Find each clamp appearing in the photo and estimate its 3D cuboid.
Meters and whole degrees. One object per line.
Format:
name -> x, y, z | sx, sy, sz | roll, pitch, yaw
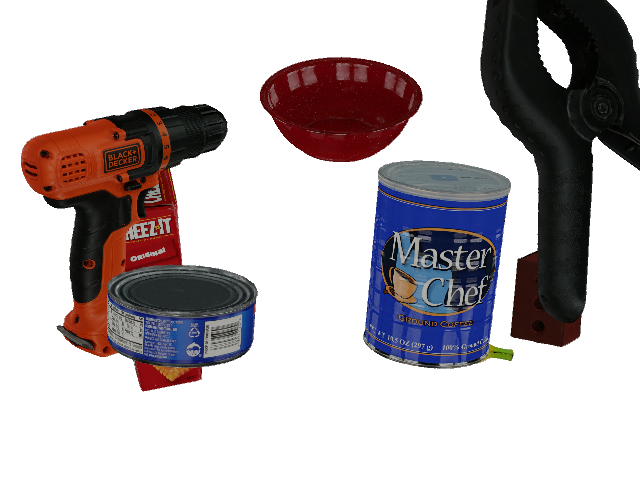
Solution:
clamp -> 0.119, -0.050, 0.503 | 0.120, 0.171, 0.039 | -38, 7, -24

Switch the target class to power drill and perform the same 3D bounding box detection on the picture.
power drill -> -0.149, -0.013, 0.864 | 0.184, 0.188, 0.057 | -18, 26, -40

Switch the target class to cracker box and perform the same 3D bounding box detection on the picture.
cracker box -> -0.173, 0.018, 1.084 | 0.072, 0.214, 0.164 | -10, 34, -10

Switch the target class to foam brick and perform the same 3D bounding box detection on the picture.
foam brick -> 0.213, 0.054, 0.996 | 0.053, 0.078, 0.051 | 9, 15, 31

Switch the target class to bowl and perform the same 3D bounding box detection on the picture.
bowl -> 0.020, -0.125, 1.072 | 0.162, 0.055, 0.162 | 0, 36, 0

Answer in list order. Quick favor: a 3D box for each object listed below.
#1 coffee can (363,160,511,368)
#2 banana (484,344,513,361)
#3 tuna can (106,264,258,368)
coffee can -> 0.090, 0.016, 0.842 | 0.103, 0.140, 0.103 | 4, 17, -1
banana -> 0.140, 0.091, 1.207 | 0.069, 0.037, 0.198 | 5, 24, -25
tuna can -> -0.080, 0.042, 0.613 | 0.086, 0.034, 0.086 | 4, 16, -1
